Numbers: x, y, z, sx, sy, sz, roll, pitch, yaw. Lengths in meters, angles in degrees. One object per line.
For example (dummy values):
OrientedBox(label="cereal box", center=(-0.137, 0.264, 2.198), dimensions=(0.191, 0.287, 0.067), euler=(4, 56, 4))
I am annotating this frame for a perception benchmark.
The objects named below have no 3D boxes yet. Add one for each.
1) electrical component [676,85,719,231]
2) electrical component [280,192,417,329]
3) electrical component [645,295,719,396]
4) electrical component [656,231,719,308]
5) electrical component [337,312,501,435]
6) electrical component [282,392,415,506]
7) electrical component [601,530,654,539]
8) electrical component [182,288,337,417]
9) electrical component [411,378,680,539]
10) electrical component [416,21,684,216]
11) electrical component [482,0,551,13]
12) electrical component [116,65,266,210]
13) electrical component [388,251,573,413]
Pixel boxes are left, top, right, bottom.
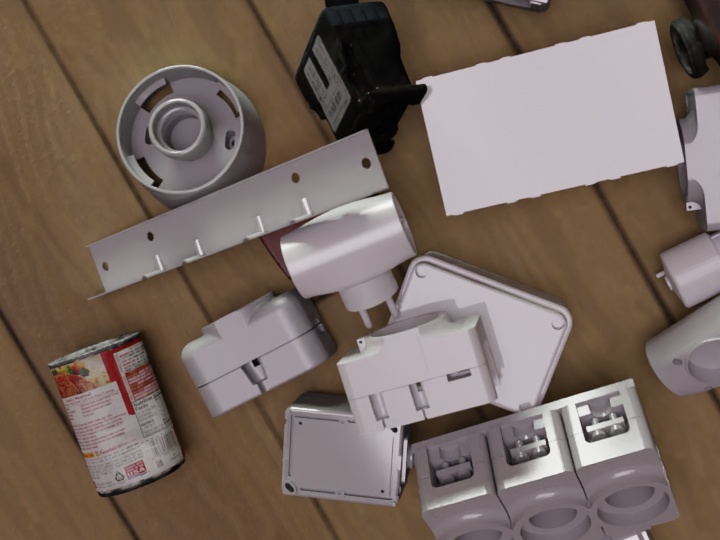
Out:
OrientedBox(label="electrical component", center=(0.233, -0.073, 0.684), dimensions=(0.056, 0.050, 0.089), euler=(-6, 96, 10))
OrientedBox(label="electrical component", center=(0.000, 0.000, 0.690), dimensions=(0.077, 0.044, 0.079), euler=(-22, 107, 8))
OrientedBox(label="electrical component", center=(0.241, 0.055, 0.699), dimensions=(0.079, 0.044, 0.077), euler=(37, 124, -22))
OrientedBox(label="electrical component", center=(0.233, -0.007, 0.698), dimensions=(0.078, 0.040, 0.040), euler=(-27, 92, 12))
OrientedBox(label="electrical component", center=(0.037, 0.061, 0.677), dimensions=(0.089, 0.050, 0.055), euler=(-16, 95, 13))
OrientedBox(label="electrical component", center=(-0.001, 0.122, 0.746), dimensions=(0.096, 0.061, 0.061), euler=(4, 98, 10))
OrientedBox(label="electrical component", center=(0.170, 0.187, 0.732), dimensions=(0.055, 0.045, 0.045), euler=(-25, 92, 12))
OrientedBox(label="electrical component", center=(-0.073, 0.054, 0.755), dimensions=(0.095, 0.054, 0.059), euler=(-27, 92, 12))
OrientedBox(label="electrical component", center=(0.121, 0.141, 0.699), dimensions=(0.150, 0.061, 0.089), euler=(-19, 134, 13))
OrientedBox(label="electrical component", center=(0.122, -0.096, 0.696), dimensions=(0.150, 0.062, 0.089), euler=(-12, 95, 12))
OrientedBox(label="electrical component", center=(0.058, -0.227, 0.691), dimensions=(0.150, 0.062, 0.089), euler=(14, 99, 8))
OrientedBox(label="electrical component", center=(-0.118, -0.091, 0.752), dimensions=(0.099, 0.064, 0.099), euler=(-1, 83, 9))
OrientedBox(label="electrical component", center=(0.078, 0.041, 0.724), dimensions=(0.113, 0.057, 0.078), euler=(21, 100, 7))
